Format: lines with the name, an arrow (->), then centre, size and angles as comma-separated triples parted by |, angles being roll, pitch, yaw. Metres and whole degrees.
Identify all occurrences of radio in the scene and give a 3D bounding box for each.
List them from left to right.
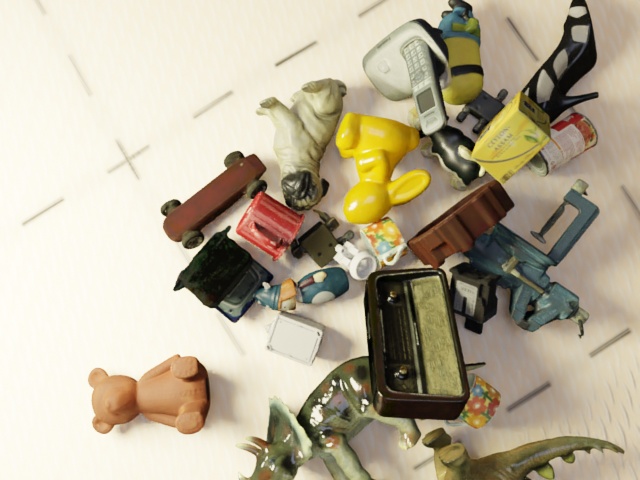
radio -> 0.138, 0.151, 0.818 | 0.131, 0.073, 0.230 | 0, 48, -1

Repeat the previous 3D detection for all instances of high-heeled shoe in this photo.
high-heeled shoe -> 0.403, -0.310, 0.940 | 0.145, 0.086, 0.249 | -7, 63, 30

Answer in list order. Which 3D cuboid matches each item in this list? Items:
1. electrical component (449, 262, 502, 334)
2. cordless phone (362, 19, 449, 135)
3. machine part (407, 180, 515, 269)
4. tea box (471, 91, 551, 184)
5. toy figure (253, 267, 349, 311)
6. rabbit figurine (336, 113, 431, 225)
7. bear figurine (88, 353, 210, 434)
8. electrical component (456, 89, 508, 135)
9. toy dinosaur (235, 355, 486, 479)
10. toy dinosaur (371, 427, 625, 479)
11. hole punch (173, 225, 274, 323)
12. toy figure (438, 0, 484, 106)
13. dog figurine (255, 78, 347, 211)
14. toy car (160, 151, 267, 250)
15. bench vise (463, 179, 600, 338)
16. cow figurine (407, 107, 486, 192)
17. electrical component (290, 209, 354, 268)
electrical component -> 0.243, 0.101, 0.866 | 0.075, 0.048, 0.119 | 26, 123, 40
cordless phone -> 0.150, -0.246, 0.880 | 0.089, 0.147, 0.184 | -1, 77, -36
machine part -> 0.220, -0.024, 0.847 | 0.179, 0.179, 0.056 | -38, 89, -3
tea box -> 0.299, -0.163, 0.837 | 0.068, 0.170, 0.098 | 41, 119, -1
toy figure -> -0.030, 0.082, 0.879 | 0.154, 0.058, 0.064 | -15, 118, -14
rabbit figurine -> 0.094, -0.106, 0.883 | 0.162, 0.122, 0.173 | 14, 84, -4
bear figurine -> -0.275, 0.244, 0.843 | 0.196, 0.132, 0.120 | -4, 81, -6
electrical component -> 0.285, -0.234, 0.940 | 0.063, 0.021, 0.094 | 38, 88, 3
toy dinosaur -> 0.051, 0.263, 0.848 | 0.405, 0.131, 0.192 | -40, 86, -10
toy dinosaur -> 0.226, 0.394, 0.828 | 0.471, 0.105, 0.198 | -34, 96, 10
hole punch -> -0.154, 0.061, 0.888 | 0.116, 0.092, 0.142 | 34, 84, 38
toy figure -> 0.237, -0.319, 0.917 | 0.089, 0.082, 0.180 | 4, 76, 19
dog figurine -> -0.006, -0.161, 0.908 | 0.172, 0.121, 0.190 | -23, 98, 1
toy car -> -0.177, -0.068, 0.911 | 0.202, 0.053, 0.089 | -39, 66, -4
bench vise -> 0.363, 0.020, 0.854 | 0.224, 0.129, 0.240 | 39, 104, 22
cow figurine -> 0.209, -0.163, 0.896 | 0.068, 0.098, 0.167 | -41, 85, 3
electrical component -> -0.002, -0.001, 0.909 | 0.102, 0.045, 0.078 | -46, 114, -2
